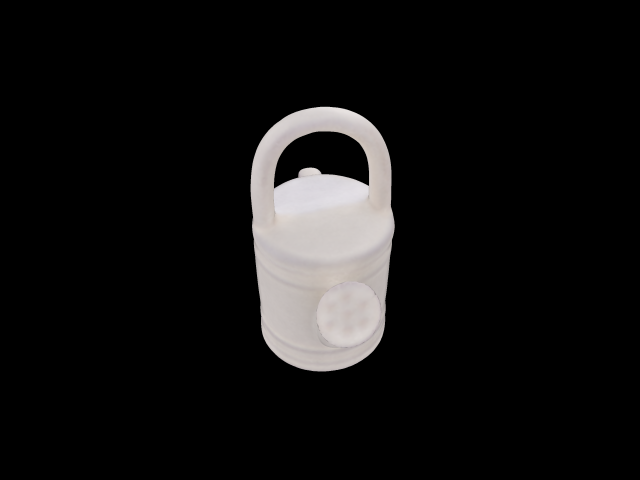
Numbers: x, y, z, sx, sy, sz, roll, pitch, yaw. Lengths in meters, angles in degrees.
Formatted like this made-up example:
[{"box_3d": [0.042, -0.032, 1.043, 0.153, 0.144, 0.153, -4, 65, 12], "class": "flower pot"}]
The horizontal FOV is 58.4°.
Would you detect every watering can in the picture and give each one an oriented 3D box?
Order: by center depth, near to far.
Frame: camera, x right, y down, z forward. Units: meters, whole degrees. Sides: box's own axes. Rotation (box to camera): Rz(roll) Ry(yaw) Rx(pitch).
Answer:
[{"box_3d": [0.006, 0.001, 0.400, 0.101, 0.194, 0.172, -22, 46, -23], "class": "watering can"}]
